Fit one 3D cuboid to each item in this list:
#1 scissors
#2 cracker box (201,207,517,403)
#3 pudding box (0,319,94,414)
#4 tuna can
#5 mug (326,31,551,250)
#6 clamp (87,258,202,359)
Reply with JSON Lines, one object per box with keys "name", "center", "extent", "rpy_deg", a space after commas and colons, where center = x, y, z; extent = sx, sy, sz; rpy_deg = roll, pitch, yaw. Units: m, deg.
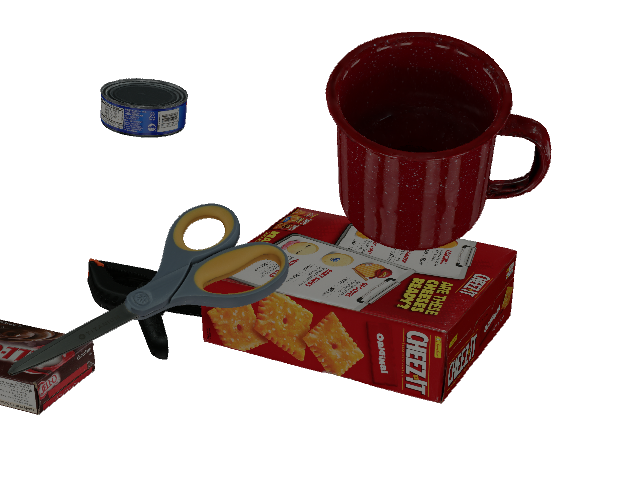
{"name": "scissors", "center": [-0.120, 0.026, 0.718], "extent": [0.201, 0.096, 0.016], "rpy_deg": [-14, -37, -21]}
{"name": "cracker box", "center": [0.033, 0.047, 0.881], "extent": [0.214, 0.072, 0.164], "rpy_deg": [12, 27, 25]}
{"name": "pudding box", "center": [-0.281, 0.116, 0.990], "extent": [0.114, 0.039, 0.089], "rpy_deg": [7, 22, 22]}
{"name": "tuna can", "center": [-0.176, -0.132, 1.062], "extent": [0.086, 0.034, 0.086], "rpy_deg": [6, 25, -3]}
{"name": "mug", "center": [0.062, -0.048, 0.562], "extent": [0.117, 0.093, 0.081], "rpy_deg": [5, -39, 6]}
{"name": "clamp", "center": [-0.188, 0.069, 1.173], "extent": [0.210, 0.036, 0.164], "rpy_deg": [19, 21, 26]}
